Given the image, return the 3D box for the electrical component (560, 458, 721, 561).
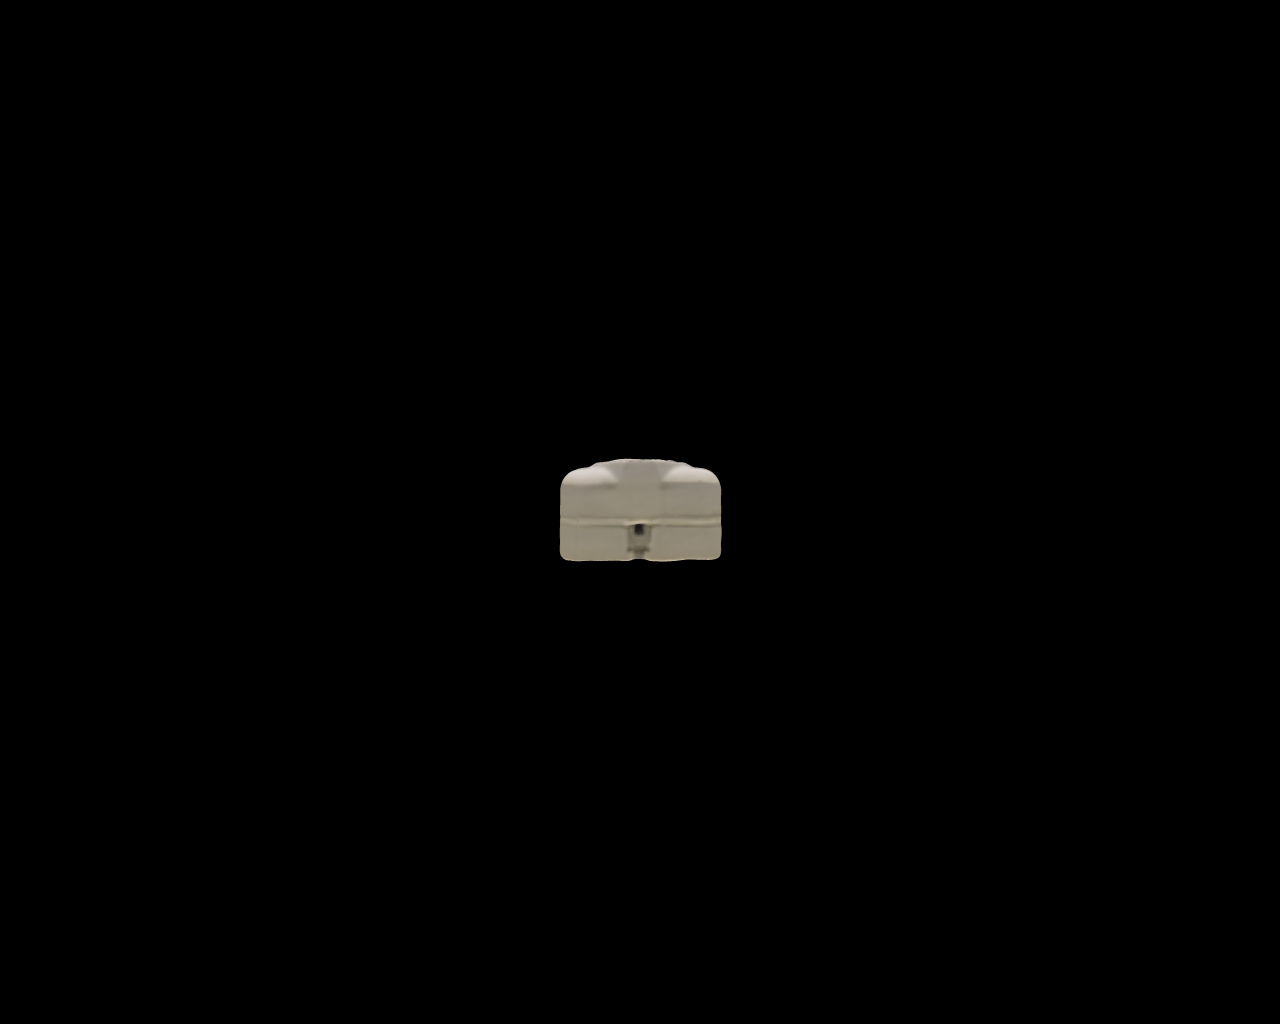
[{"bbox_3d":[0.001,-0.003,0.650,0.095,0.059,0.054,0,4,2],"label":"electrical component"}]
